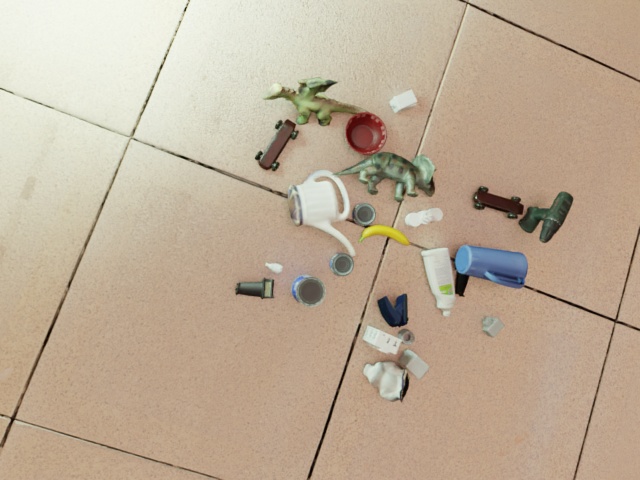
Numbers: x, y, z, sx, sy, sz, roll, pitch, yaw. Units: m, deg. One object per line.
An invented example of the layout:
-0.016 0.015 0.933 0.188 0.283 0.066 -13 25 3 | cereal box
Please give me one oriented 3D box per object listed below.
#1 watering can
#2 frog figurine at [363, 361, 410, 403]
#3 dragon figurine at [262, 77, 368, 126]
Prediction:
0.006 -0.092 1.832 0.225 0.102 0.353 -7 69 -12 | watering can
0.237 0.503 1.854 0.160 0.123 0.137 8 94 26 | frog figurine
0.002 -0.500 1.819 0.410 0.241 0.123 -1 83 -8 | dragon figurine
